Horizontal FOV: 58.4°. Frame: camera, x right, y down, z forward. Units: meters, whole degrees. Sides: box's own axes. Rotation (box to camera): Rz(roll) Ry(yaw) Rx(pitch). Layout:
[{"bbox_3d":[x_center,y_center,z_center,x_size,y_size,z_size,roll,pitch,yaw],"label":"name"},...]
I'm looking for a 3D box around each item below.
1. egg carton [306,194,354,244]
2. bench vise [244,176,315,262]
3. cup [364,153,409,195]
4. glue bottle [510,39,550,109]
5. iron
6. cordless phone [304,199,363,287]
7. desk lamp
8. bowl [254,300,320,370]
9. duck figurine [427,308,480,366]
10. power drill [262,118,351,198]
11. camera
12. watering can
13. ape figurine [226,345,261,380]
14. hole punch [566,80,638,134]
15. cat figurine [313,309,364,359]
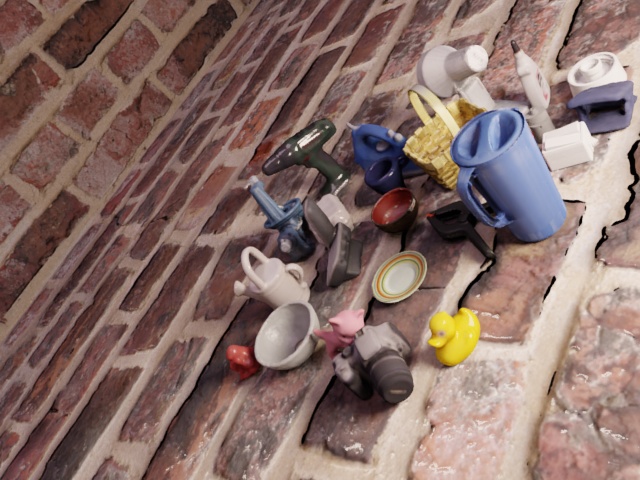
[{"bbox_3d":[0.022,-0.052,1.465,0.107,0.070,0.150,-41,33,6],"label":"egg carton"},{"bbox_3d":[-0.098,-0.065,1.471,0.121,0.220,0.207,-42,33,3],"label":"bench vise"},{"bbox_3d":[0.178,-0.147,1.378,0.117,0.095,0.091,-36,34,13],"label":"cup"},{"bbox_3d":[0.452,-0.365,1.247,0.037,0.174,0.078,-15,43,37],"label":"glue bottle"},{"bbox_3d":[0.170,-0.241,1.446,0.119,0.142,0.257,-53,34,-12],"label":"iron"},{"bbox_3d":[0.012,0.005,1.308,0.094,0.186,0.147,-27,37,26],"label":"cordless phone"},{"bbox_3d":[0.345,-0.354,1.314,0.118,0.214,0.202,-52,34,-11],"label":"desk lamp"},{"bbox_3d":[-0.059,0.219,1.251,0.167,0.075,0.167,-28,36,24],"label":"bowl"},{"bbox_3d":[0.226,0.157,1.000,0.105,0.086,0.077,-53,34,-13],"label":"duck figurine"},{"bbox_3d":[-0.020,-0.206,1.552,0.230,0.209,0.075,-49,33,-7],"label":"power drill"},{"bbox_3d":[0.100,0.233,1.039,0.143,0.101,0.136,-39,33,8],"label":"camera"},{"bbox_3d":[-0.125,0.096,1.348,0.173,0.195,0.100,-40,33,8],"label":"watering can"},{"bbox_3d":[-0.180,0.272,1.308,0.077,0.092,0.076,13,63,52],"label":"ape figurine"},{"bbox_3d":[0.548,-0.272,1.117,0.108,0.091,0.101,-2,52,46],"label":"hole punch"},{"bbox_3d":[0.045,0.182,1.139,0.127,0.118,0.067,-18,42,35],"label":"cat figurine"}]
